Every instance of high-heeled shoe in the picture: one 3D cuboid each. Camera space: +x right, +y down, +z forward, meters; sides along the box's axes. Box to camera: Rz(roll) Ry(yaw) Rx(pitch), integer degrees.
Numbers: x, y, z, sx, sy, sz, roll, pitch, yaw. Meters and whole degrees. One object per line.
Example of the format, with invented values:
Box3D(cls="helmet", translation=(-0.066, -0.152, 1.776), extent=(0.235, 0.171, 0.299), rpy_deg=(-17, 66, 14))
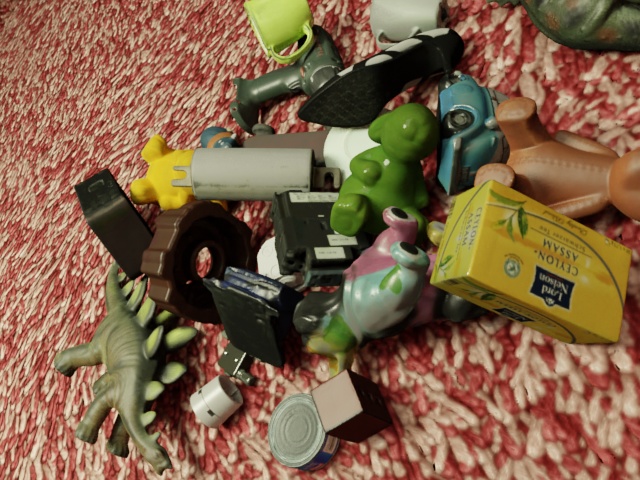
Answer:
Box3D(cls="high-heeled shoe", translation=(0.086, -0.242, 0.777), extent=(0.249, 0.086, 0.145), rpy_deg=(-12, 37, 11))

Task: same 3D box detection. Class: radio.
Box3D(cls="radio", translation=(-0.343, -0.034, 0.912), extent=(0.073, 0.131, 0.230), rpy_deg=(-35, 31, -15))

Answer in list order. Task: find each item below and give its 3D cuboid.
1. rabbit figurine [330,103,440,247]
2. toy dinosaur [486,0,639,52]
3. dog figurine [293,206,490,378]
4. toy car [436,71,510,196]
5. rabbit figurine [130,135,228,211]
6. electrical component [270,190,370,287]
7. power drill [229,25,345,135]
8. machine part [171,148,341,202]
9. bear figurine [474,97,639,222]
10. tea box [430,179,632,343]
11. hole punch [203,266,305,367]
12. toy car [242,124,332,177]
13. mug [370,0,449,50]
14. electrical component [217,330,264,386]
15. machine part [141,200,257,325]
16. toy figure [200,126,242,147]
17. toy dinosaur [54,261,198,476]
Box3D(cls="rabbit figurine", translation=(0.101, -0.093, 0.659), extent=(0.159, 0.121, 0.170), rpy_deg=(-71, 3, -50))
Box3D(cls="toy dinosaur", translation=(0.320, -0.316, 0.666), extent=(0.192, 0.131, 0.405), rpy_deg=(-44, 53, 39))
Box3D(cls="dog figurine", translation=(0.079, 0.080, 0.614), extent=(0.108, 0.191, 0.219), rpy_deg=(-96, 30, -53))
Box3D(cls="toy car", translation=(0.195, -0.133, 0.663), extent=(0.103, 0.109, 0.162), rpy_deg=(3, 51, 8))
Box3D(cls="rabbit figurine", translation=(-0.216, -0.094, 0.882), extent=(0.173, 0.162, 0.122), rpy_deg=(-9, 56, 57))
Box3D(cls="electrical component", translation=(-0.001, -0.002, 0.704), extent=(0.115, 0.058, 0.134), rpy_deg=(-1, 50, -14))
Box3D(cls="power drill", translation=(-0.053, -0.257, 0.913), extent=(0.207, 0.086, 0.232), rpy_deg=(-23, 52, 27))
Box3D(cls="machine part", translation=(-0.092, -0.093, 0.766), extent=(0.243, 0.079, 0.079), rpy_deg=(0, 62, 5))
Box3D(cls="bear figurine", translation=(0.279, -0.067, 0.540), extent=(0.196, 0.131, 0.120), rpy_deg=(12, 76, 45))
Box3D(cls="tea box", translation=(0.201, 0.025, 0.508), extent=(0.068, 0.169, 0.098), rpy_deg=(-29, 41, 67))
Box3D(cls="hole punch", translation=(-0.070, 0.085, 0.698), extent=(0.142, 0.115, 0.092), rpy_deg=(18, 44, 41))
Box3D(cls="toy car", translation=(-0.041, -0.142, 0.856), extent=(0.202, 0.053, 0.089), rpy_deg=(1, 75, 31))
Box3D(cls="mug", translation=(0.137, -0.340, 0.828), extent=(0.107, 0.080, 0.109), rpy_deg=(13, 65, 31))
Box3D(cls="electrical component", translation=(-0.114, 0.161, 0.752), extent=(0.094, 0.021, 0.063), rpy_deg=(23, 80, 40))
Box3D(cls="machine part", translation=(-0.170, 0.032, 0.770), extent=(0.056, 0.179, 0.179), rpy_deg=(2, 66, 39))
Box3D(cls="toy figure", translation=(-0.170, -0.165, 0.938), extent=(0.064, 0.058, 0.155), rpy_deg=(-66, 30, 11))
Box3D(cls="toy dinosaur", translation=(-0.298, 0.160, 0.836), extent=(0.198, 0.105, 0.472), rpy_deg=(-43, 45, -3))
